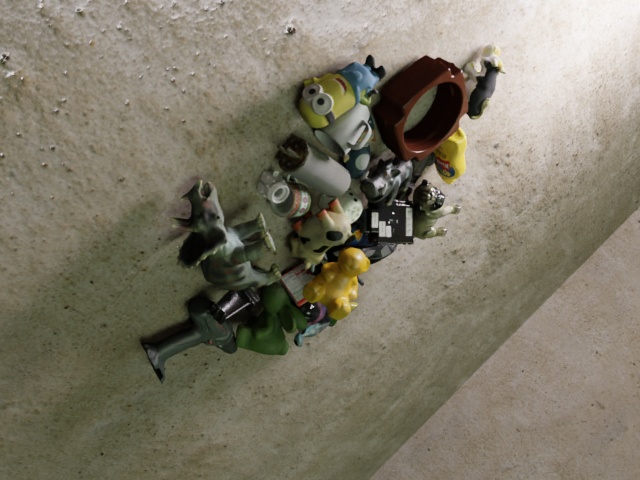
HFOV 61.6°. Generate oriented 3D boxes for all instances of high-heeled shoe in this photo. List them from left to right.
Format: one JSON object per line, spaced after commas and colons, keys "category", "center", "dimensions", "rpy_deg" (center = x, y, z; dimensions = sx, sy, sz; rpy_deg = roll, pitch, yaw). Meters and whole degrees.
{"category": "high-heeled shoe", "center": [0.116, 0.012, 1.458], "dimensions": [0.249, 0.145, 0.086], "rpy_deg": [-51, -166, -33]}

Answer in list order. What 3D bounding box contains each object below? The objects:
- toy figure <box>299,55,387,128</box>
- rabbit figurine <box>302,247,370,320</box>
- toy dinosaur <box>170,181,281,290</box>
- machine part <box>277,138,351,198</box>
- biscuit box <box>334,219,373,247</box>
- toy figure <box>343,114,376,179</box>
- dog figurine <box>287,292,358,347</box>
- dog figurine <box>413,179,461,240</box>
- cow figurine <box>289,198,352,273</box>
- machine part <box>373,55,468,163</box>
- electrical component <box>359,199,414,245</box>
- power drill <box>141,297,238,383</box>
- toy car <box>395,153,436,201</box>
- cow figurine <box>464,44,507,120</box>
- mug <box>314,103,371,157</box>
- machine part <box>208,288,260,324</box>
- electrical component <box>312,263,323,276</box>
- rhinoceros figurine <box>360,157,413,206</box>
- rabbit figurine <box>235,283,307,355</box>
{"category": "toy figure", "center": [0.042, -0.282, 1.039], "dimensions": [0.180, 0.082, 0.089], "rpy_deg": [-34, 142, -16]}
{"category": "rabbit figurine", "center": [0.063, 0.083, 1.279], "dimensions": [0.162, 0.122, 0.173], "rpy_deg": [-42, 166, -48]}
{"category": "toy dinosaur", "center": [-0.189, 0.043, 1.133], "dimensions": [0.192, 0.131, 0.404], "rpy_deg": [-17, 150, -7]}
{"category": "machine part", "center": [-0.009, -0.149, 1.132], "dimensions": [0.079, 0.079, 0.243], "rpy_deg": [-51, 145, 12]}
{"category": "biscuit box", "center": [0.088, -0.025, 1.369], "dimensions": [0.202, 0.059, 0.062], "rpy_deg": [-3, 129, -42]}
{"category": "toy figure", "center": [0.090, -0.210, 1.182], "dimensions": [0.064, 0.058, 0.154], "rpy_deg": [-39, 150, -48]}
{"category": "dog figurine", "center": [0.002, 0.180, 1.467], "dimensions": [0.219, 0.109, 0.191], "rpy_deg": [-24, 138, -31]}
{"category": "dog figurine", "center": [0.265, -0.070, 1.413], "dimensions": [0.190, 0.121, 0.172], "rpy_deg": [5, 117, -58]}
{"category": "cow figurine", "center": [-0.003, -0.004, 1.237], "dimensions": [0.195, 0.127, 0.085], "rpy_deg": [-25, -169, 48]}
{"category": "machine part", "center": [0.227, -0.291, 1.203], "dimensions": [0.201, 0.087, 0.200], "rpy_deg": [-41, 145, -5]}
{"category": "electrical component", "center": [0.164, -0.045, 1.330], "dimensions": [0.134, 0.058, 0.114], "rpy_deg": [3, 85, -22]}
{"category": "power drill", "center": [-0.300, 0.247, 1.263], "dimensions": [0.207, 0.086, 0.231], "rpy_deg": [-25, 140, -17]}
{"category": "toy car", "center": [0.225, -0.150, 1.379], "dimensions": [0.089, 0.053, 0.202], "rpy_deg": [-1, 127, -47]}
{"category": "cow figurine", "center": [0.381, -0.370, 1.258], "dimensions": [0.068, 0.098, 0.167], "rpy_deg": [10, 120, -41]}
{"category": "mug", "center": [0.059, -0.232, 1.092], "dimensions": [0.107, 0.110, 0.080], "rpy_deg": [-54, 140, -8]}
{"category": "machine part", "center": [-0.194, 0.141, 1.226], "dimensions": [0.039, 0.084, 0.139], "rpy_deg": [-28, -178, 37]}
{"category": "electrical component", "center": [-0.013, 0.066, 1.363], "dimensions": [0.021, 0.063, 0.093], "rpy_deg": [-23, 139, -26]}
{"category": "rhinoceros figurine", "center": [0.159, -0.141, 1.260], "dimensions": [0.190, 0.073, 0.112], "rpy_deg": [-36, 158, -43]}
{"category": "rabbit figurine", "center": [-0.119, 0.192, 1.325], "dimensions": [0.121, 0.159, 0.170], "rpy_deg": [-7, 112, -65]}
